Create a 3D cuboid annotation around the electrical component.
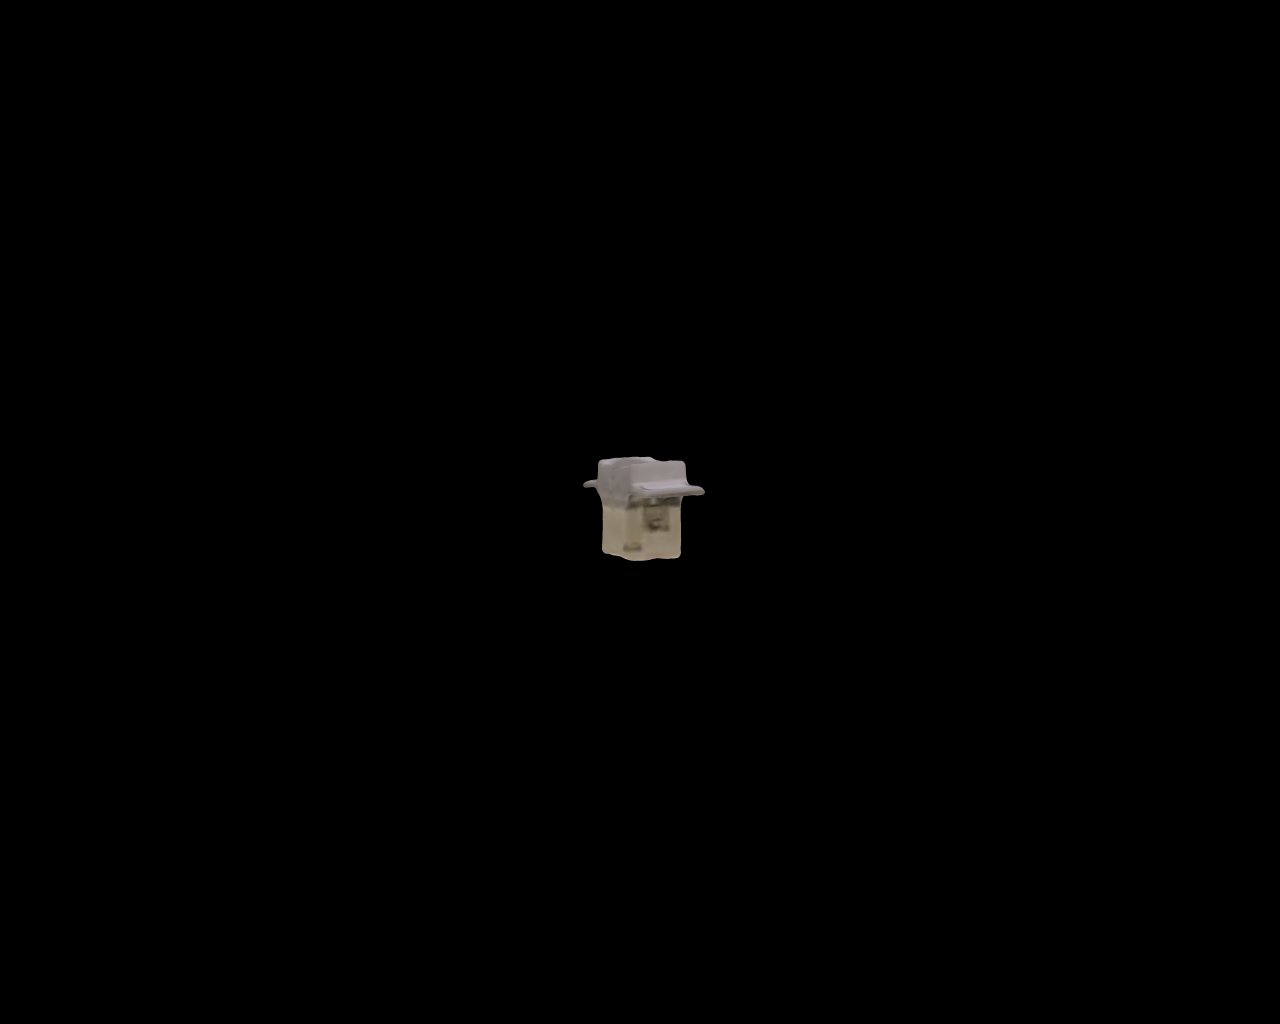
[{"bbox_3d":[0.001,-0.003,0.650,0.042,0.063,0.081,-4,8,-27],"label":"electrical component"}]
